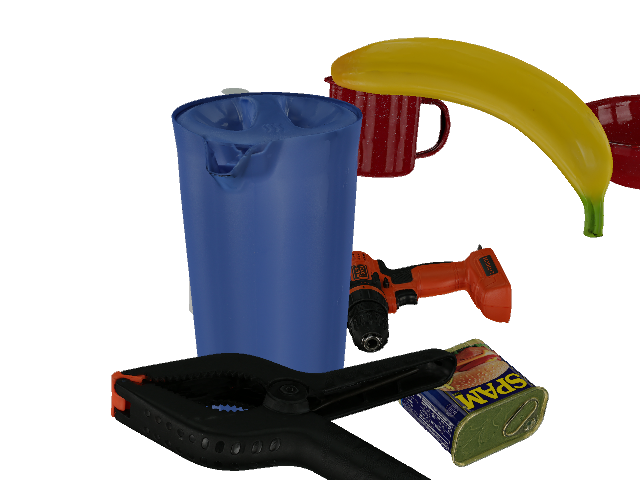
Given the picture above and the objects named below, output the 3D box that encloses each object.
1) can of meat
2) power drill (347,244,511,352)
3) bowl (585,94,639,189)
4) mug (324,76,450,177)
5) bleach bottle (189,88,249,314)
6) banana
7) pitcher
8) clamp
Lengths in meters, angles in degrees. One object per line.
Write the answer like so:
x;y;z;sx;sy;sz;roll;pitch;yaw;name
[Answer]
0.130;0.137;0.924;0.101;0.057;0.084;-16;38;-29;can of meat
0.114;0.062;1.196;0.187;0.057;0.184;-3;28;-3;power drill
0.306;-0.087;0.975;0.162;0.055;0.162;-4;23;2;bowl
0.059;-0.103;0.967;0.117;0.081;0.093;2;15;-6;mug
-0.087;-0.033;1.122;0.103;0.251;0.068;15;25;25;bleach bottle
0.100;-0.081;0.642;0.198;0.069;0.037;34;-5;19;banana
-0.033;0.013;0.795;0.149;0.243;0.145;-10;24;-25;pitcher
-0.013;0.096;0.614;0.210;0.036;0.164;9;24;7;clamp
